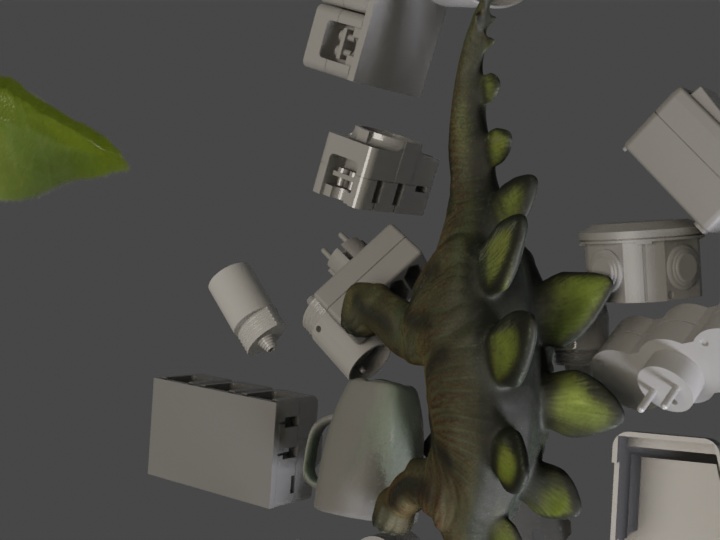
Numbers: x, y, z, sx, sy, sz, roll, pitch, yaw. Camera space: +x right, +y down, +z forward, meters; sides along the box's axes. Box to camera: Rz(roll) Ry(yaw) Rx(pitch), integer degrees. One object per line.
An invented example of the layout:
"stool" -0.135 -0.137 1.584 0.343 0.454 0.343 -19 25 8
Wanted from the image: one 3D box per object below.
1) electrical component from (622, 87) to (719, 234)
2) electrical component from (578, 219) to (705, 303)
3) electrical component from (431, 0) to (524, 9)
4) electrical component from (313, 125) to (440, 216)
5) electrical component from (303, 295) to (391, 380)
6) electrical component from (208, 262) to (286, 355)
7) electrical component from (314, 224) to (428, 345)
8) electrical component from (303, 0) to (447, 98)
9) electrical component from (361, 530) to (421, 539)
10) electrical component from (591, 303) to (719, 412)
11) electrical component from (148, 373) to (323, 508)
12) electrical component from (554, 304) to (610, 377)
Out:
"electrical component" 0.229 -0.066 0.684 0.061 0.062 0.096 -50 61 26
"electrical component" 0.185 -0.007 0.706 0.080 0.080 0.051 -2 93 38
"electrical component" 0.083 -0.239 0.781 0.064 0.099 0.099 7 93 44
"electrical component" 0.015 -0.078 0.833 0.050 0.089 0.055 25 104 36
"electrical component" -0.016 0.050 0.884 0.081 0.043 0.043 46 116 29
"electrical component" -0.096 0.038 0.946 0.043 0.043 0.081 -47 63 28
"electrical component" 0.000 0.000 0.848 0.083 0.047 0.076 -43 61 -5
"electrical component" 0.019 -0.219 0.832 0.062 0.089 0.150 25 104 36
"electrical component" 0.031 0.270 0.823 0.052 0.074 0.138 -39 67 31
"electrical component" 0.198 0.063 0.671 0.052 0.074 0.138 53 147 -11
"electrical component" -0.110 0.146 0.943 0.150 0.062 0.089 6 92 38
"electrical component" 0.153 0.054 0.752 0.043 0.043 0.062 -2 89 38
